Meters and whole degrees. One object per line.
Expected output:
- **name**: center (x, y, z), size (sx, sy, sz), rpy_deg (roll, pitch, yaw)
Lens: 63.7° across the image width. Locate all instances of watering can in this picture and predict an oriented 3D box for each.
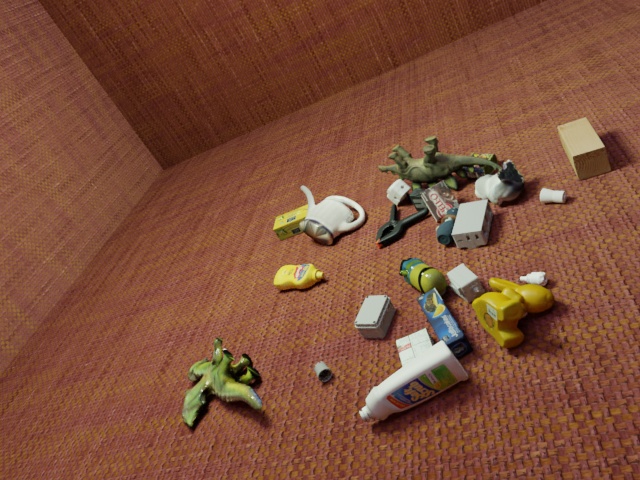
- **watering can**: center (0.006, -0.100, 1.988), size (0.350, 0.101, 0.228), rpy_deg (23, 54, 34)

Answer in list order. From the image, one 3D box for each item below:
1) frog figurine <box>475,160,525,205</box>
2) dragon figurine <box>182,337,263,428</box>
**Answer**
- **frog figurine**: center (0.563, -0.164, 1.636), size (0.156, 0.122, 0.140), rpy_deg (-54, 11, 52)
- **dragon figurine**: center (-0.303, 0.441, 1.496), size (0.243, 0.121, 0.415), rpy_deg (-50, 28, 0)
